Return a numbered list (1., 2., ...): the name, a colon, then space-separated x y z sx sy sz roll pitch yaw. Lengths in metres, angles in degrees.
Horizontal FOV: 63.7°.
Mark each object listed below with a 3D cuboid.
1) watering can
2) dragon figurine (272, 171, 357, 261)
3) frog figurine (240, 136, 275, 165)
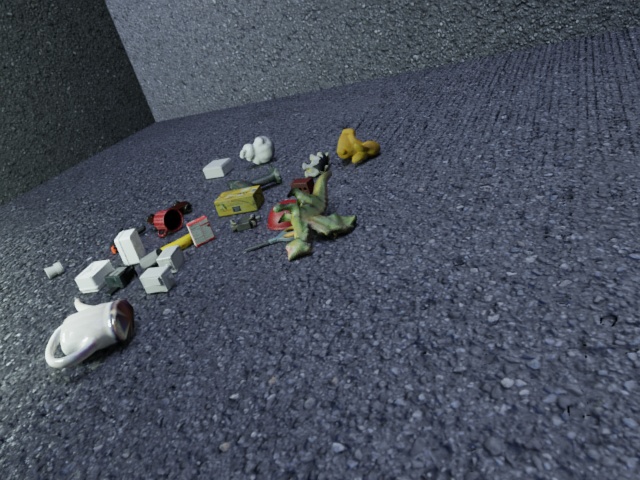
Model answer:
1. watering can: -0.622 0.223 1.417 0.225 0.102 0.353 -18 26 -4
2. dragon figurine: 0.005 -0.083 1.646 0.244 0.119 0.418 28 51 22
3. frog figurine: -0.298 -0.427 2.453 0.124 0.135 0.161 37 33 27
